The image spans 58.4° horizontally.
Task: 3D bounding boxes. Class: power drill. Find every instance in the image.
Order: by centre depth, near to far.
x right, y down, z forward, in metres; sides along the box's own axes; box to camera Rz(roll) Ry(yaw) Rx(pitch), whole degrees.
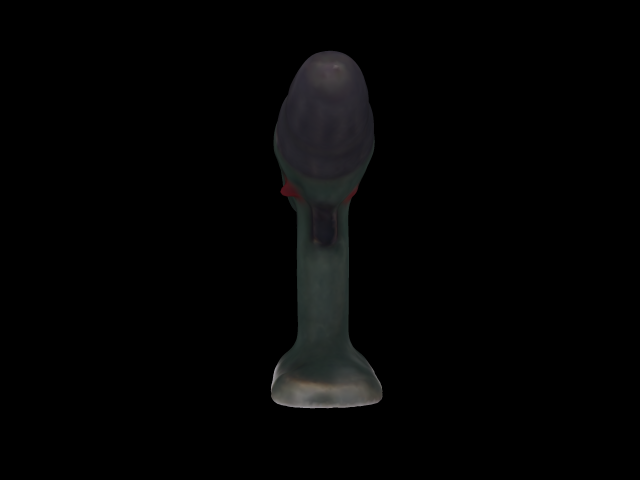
[{"bbox_3d":[0.004,0.001,0.400,0.075,0.208,0.229,0,2,-3],"label":"power drill"}]
